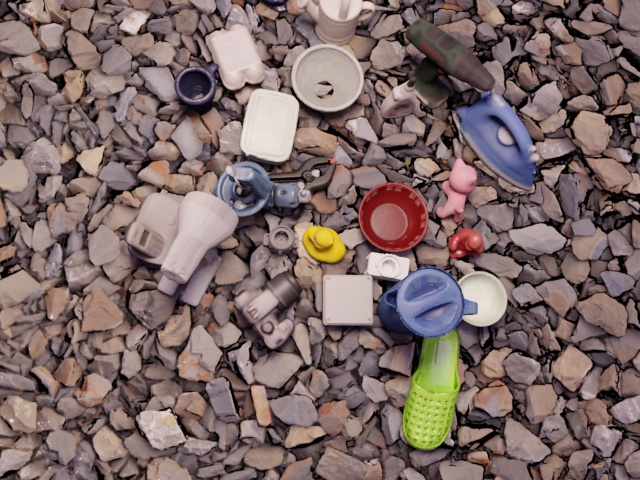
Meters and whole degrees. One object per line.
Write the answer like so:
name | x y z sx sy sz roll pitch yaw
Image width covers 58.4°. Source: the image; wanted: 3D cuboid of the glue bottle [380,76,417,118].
glue bottle | 0.190 -0.328 1.301 0.078 0.173 0.037 -13 81 -8

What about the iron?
iron | 0.439 -0.238 1.327 0.119 0.141 0.258 -35 85 -11

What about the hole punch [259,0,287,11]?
hole punch | -0.111 -0.621 1.365 0.108 0.091 0.101 30 78 0

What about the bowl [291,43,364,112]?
bowl | 0.015 -0.366 1.339 0.167 0.074 0.167 1 79 -6

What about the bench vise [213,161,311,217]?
bench vise | -0.125 -0.120 1.204 0.207 0.219 0.121 -12 81 -8

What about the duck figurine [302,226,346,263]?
duck figurine | 0.012 0.005 1.264 0.104 0.086 0.077 34 78 1

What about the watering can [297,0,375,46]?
watering can | 0.039 -0.537 1.313 0.173 0.194 0.101 -22 82 -9

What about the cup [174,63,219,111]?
cup | -0.268 -0.342 1.294 0.091 0.095 0.118 39 78 2

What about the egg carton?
egg carton | -0.193 -0.424 1.330 0.107 0.069 0.150 -23 83 -10

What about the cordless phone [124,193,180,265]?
cordless phone | -0.347 -0.032 1.182 0.094 0.185 0.148 14 78 -3

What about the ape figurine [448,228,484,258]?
ape figurine | 0.337 0.007 1.296 0.078 0.092 0.076 29 78 0

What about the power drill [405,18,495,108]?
power drill | 0.280 -0.387 1.304 0.229 0.208 0.076 45 78 3

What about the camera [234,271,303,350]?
camera | -0.094 0.141 1.220 0.137 0.100 0.143 -40 86 -11

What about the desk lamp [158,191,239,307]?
desk lamp | -0.254 0.022 1.167 0.118 0.213 0.203 24 78 -1

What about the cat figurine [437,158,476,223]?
cat figurine | 0.319 -0.114 1.304 0.067 0.117 0.128 11 78 -4
